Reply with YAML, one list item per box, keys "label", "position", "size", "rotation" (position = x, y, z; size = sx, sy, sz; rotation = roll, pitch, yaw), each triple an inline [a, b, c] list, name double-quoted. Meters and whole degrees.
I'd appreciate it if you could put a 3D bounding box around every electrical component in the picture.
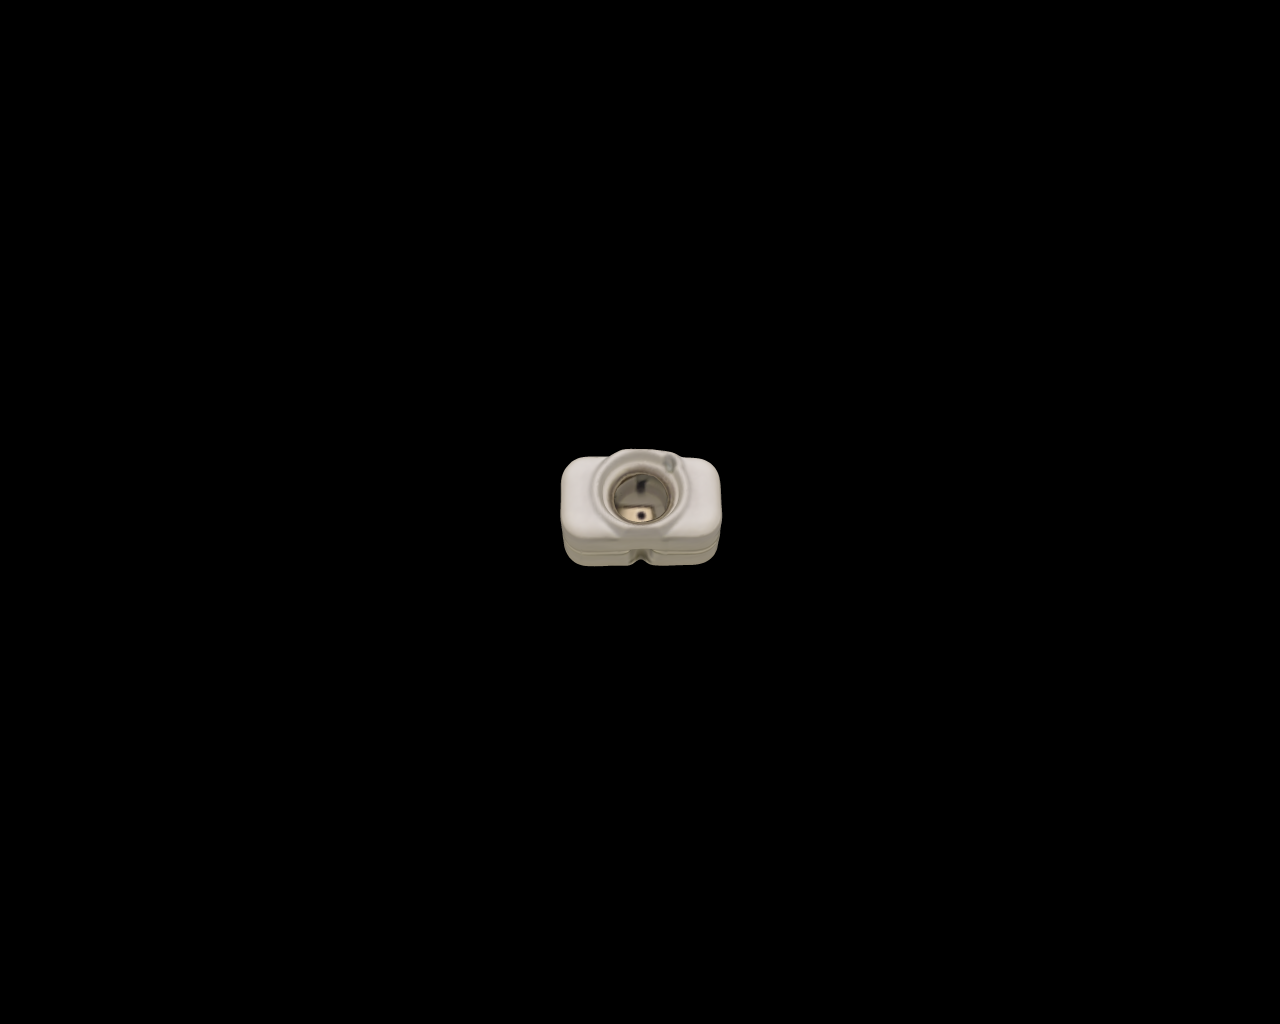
- label: "electrical component"
  position: [0.001, -0.003, 0.650]
  size: [0.095, 0.054, 0.059]
  rotation: [0, -25, 0]
